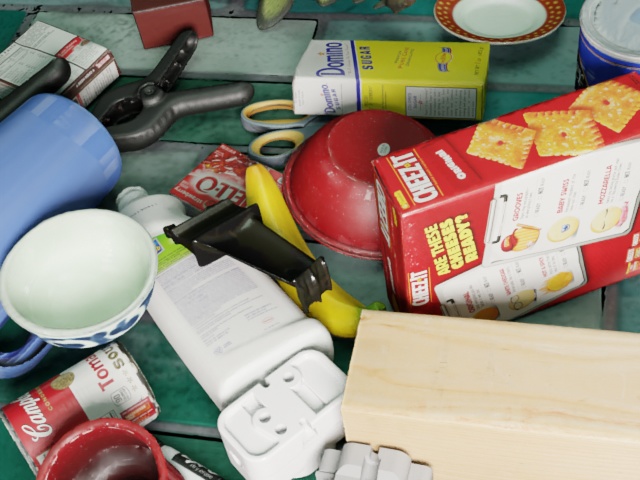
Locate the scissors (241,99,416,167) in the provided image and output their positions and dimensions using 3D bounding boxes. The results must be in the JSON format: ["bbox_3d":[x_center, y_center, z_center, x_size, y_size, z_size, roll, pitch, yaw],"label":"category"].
[{"bbox_3d":[0.018,-0.099,0.994,0.202,0.016,0.096,6,48,14],"label":"scissors"}]

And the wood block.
[{"bbox_3d":[0.127,0.116,0.748,0.206,0.091,0.090,4,50,13],"label":"wood block"}]

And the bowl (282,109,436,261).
[{"bbox_3d":[0.049,-0.061,0.914,0.162,0.055,0.162,3,51,-4],"label":"bowl"}]

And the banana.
[{"bbox_3d":[-0.011,0.018,0.869,0.037,0.070,0.198,-2,39,-43],"label":"banana"}]

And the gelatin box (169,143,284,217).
[{"bbox_3d":[-0.077,-0.040,0.951,0.089,0.030,0.073,29,60,29],"label":"gelatin box"}]

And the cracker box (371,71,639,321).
[{"bbox_3d":[0.153,-0.019,0.810,0.213,0.164,0.072,-18,48,-7],"label":"cracker box"}]

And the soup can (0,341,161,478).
[{"bbox_3d":[-0.180,0.129,0.800,0.102,0.068,0.069,-31,52,-18],"label":"soup can"}]

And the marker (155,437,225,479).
[{"bbox_3d":[-0.092,0.172,0.782,0.121,0.020,0.020,25,58,26],"label":"marker"}]

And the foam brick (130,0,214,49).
[{"bbox_3d":[-0.155,-0.242,1.119,0.078,0.051,0.053,-12,50,-1],"label":"foam brick"}]

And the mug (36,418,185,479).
[{"bbox_3d":[-0.128,0.185,0.728,0.117,0.081,0.093,33,74,26],"label":"mug"}]

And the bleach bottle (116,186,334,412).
[{"bbox_3d":[-0.096,0.032,0.874,0.102,0.068,0.251,-28,49,-17],"label":"bleach bottle"}]

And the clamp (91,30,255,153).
[{"bbox_3d":[-0.162,-0.142,1.045,0.171,0.039,0.120,-25,47,-12],"label":"clamp"}]

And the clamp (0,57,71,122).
[{"bbox_3d":[-0.328,-0.096,1.011,0.165,0.036,0.210,-3,59,18],"label":"clamp"}]

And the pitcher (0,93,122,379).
[{"bbox_3d":[-0.268,-0.007,0.900,0.145,0.149,0.242,3,44,38],"label":"pitcher"}]

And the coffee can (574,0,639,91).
[{"bbox_3d":[0.268,-0.135,0.905,0.103,0.140,0.103,-4,50,5],"label":"coffee can"}]

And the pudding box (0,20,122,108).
[{"bbox_3d":[-0.275,-0.171,1.087,0.114,0.039,0.090,23,60,29],"label":"pudding box"}]

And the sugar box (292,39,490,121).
[{"bbox_3d":[0.068,-0.152,1.001,0.176,0.048,0.093,5,34,9],"label":"sugar box"}]
